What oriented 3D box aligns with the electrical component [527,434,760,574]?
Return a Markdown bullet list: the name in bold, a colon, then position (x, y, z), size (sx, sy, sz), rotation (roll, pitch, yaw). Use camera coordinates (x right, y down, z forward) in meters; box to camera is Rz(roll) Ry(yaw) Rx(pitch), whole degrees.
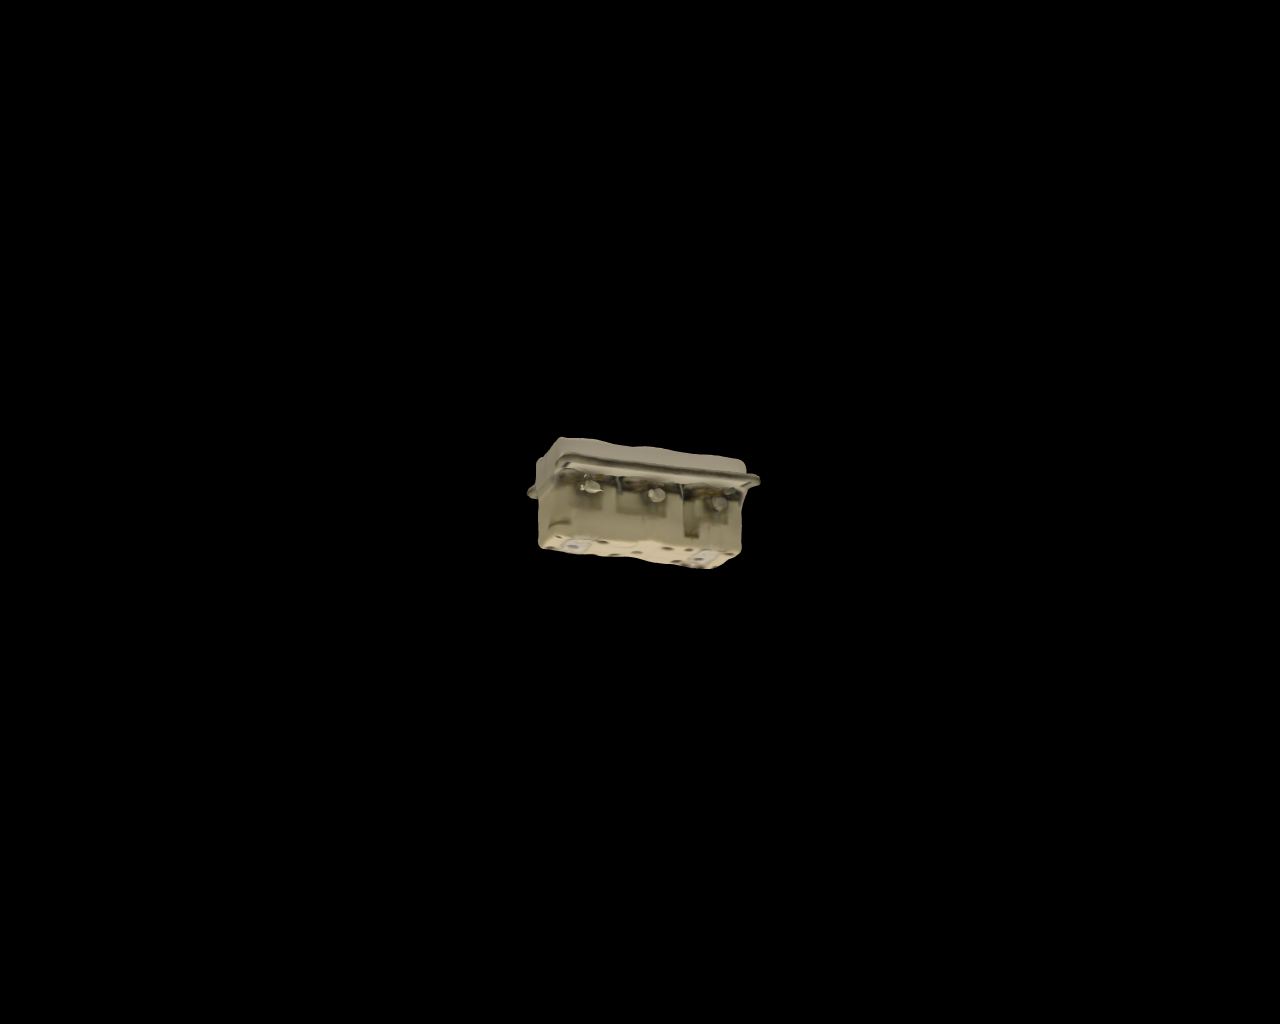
- **electrical component**: position (0.001, -0.003, 0.650), size (0.121, 0.063, 0.078), rotation (7, -19, -20)
